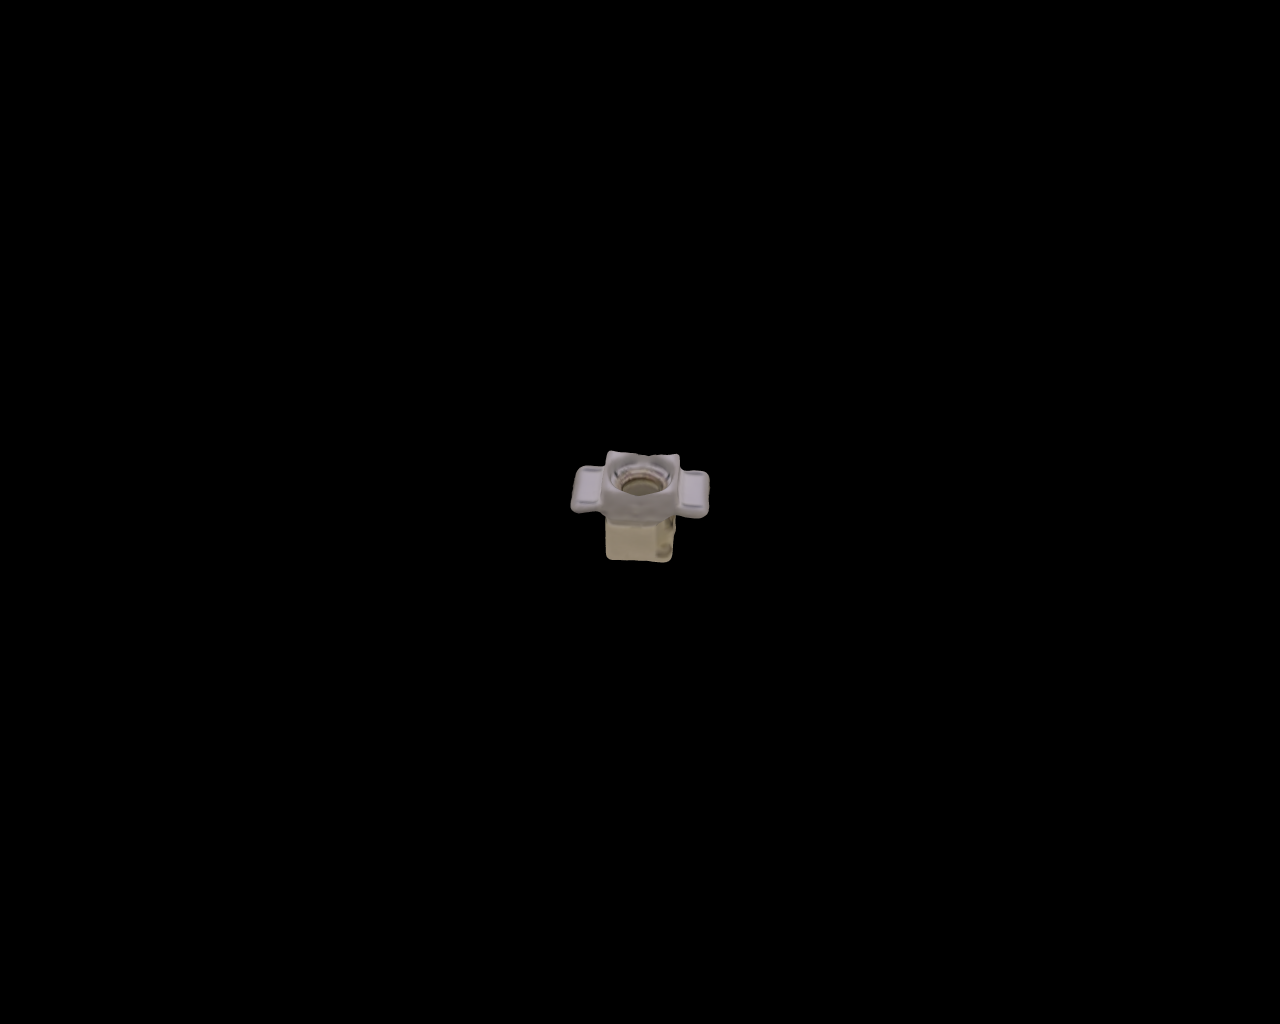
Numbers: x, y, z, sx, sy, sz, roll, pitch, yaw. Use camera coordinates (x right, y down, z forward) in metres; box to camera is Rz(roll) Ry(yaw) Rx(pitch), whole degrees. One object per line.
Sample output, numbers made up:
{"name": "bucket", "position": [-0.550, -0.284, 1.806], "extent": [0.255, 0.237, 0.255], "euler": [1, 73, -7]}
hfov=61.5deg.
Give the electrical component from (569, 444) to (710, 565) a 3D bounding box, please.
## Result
{"name": "electrical component", "position": [0.001, -0.003, 0.650], "extent": [0.081, 0.063, 0.042], "euler": [4, 40, 4]}
